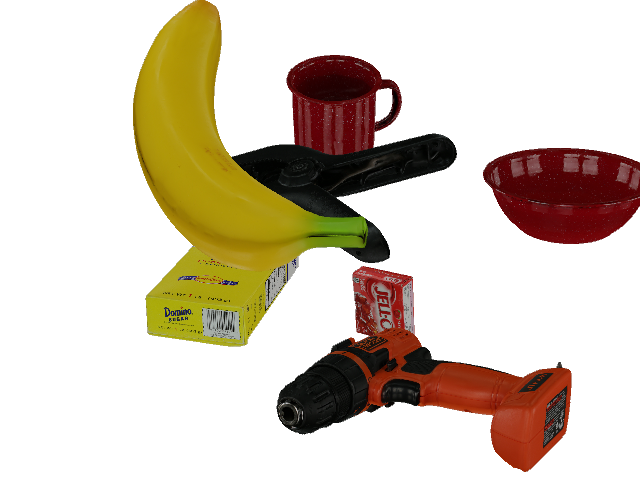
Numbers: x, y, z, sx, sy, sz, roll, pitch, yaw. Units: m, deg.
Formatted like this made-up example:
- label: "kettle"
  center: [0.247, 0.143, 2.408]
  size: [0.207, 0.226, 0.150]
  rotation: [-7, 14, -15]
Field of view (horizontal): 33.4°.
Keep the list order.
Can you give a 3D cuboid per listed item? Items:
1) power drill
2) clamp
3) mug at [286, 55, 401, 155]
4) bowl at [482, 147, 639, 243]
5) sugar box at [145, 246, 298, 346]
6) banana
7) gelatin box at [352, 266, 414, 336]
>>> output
- label: "power drill"
  center: [0.082, 0.119, 0.809]
  size: [0.188, 0.057, 0.184]
  rotation: [11, 18, 30]
- label: "clamp"
  center: [-0.007, -0.027, 0.680]
  size: [0.172, 0.039, 0.120]
  rotation: [-3, 29, 25]
- label: "mug"
  center: [0.025, -0.129, 1.067]
  size: [0.117, 0.081, 0.093]
  rotation: [-13, 41, -14]
- label: "bowl"
  center: [0.237, -0.039, 1.028]
  size: [0.162, 0.055, 0.162]
  rotation: [-2, 24, 1]
- label: "sugar box"
  center: [-0.087, 0.036, 1.000]
  size: [0.093, 0.048, 0.176]
  rotation: [7, 26, 12]
- label: "banana"
  center: [-0.049, -0.046, 0.477]
  size: [0.069, 0.037, 0.198]
  rotation: [-16, 46, -17]
- label: "gelatin box"
  center: [0.080, 0.082, 1.345]
  size: [0.073, 0.089, 0.030]
  rotation: [13, 31, 32]
